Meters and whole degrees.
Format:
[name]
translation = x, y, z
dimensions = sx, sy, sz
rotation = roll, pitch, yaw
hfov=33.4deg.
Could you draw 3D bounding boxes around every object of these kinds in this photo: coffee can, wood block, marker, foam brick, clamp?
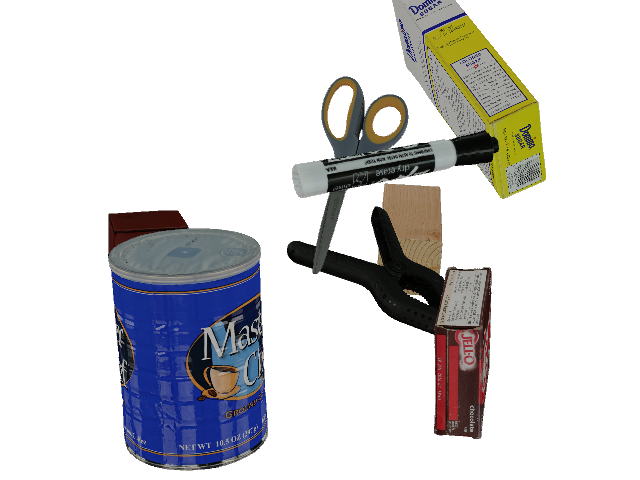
[coffee can]
translation = -0.090, 0.073, 0.743
dimensions = 0.103, 0.140, 0.103
rotation = -1, 17, 0
[wood block]
translation = 0.134, -0.005, 1.607
dimensions = 0.091, 0.090, 0.206
rotation = 4, 25, 3
[marker]
translation = 0.044, -0.044, 0.601
dimensions = 0.121, 0.020, 0.020
rotation = -12, 3, -14
[foam brick]
translation = -0.183, 0.002, 1.125
dimensions = 0.078, 0.051, 0.053
rotation = -4, 23, -17
[clamp]
translation = 0.073, 0.043, 1.227
dimensions = 0.164, 0.036, 0.210
rotation = -17, 49, -37

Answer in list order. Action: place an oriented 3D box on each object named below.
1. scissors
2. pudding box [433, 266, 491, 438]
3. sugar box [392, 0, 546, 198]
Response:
[scissors]
translation = 0.040, -0.066, 1.056
dimensions = 0.096, 0.202, 0.016
rotation = -1, -12, 4
[pudding box]
translation = 0.107, 0.081, 0.799
dimensions = 0.039, 0.090, 0.113
rotation = 2, 22, 9
[sugar box]
translation = 0.115, -0.125, 0.841
dimensions = 0.048, 0.176, 0.093
rotation = -23, -38, -2
